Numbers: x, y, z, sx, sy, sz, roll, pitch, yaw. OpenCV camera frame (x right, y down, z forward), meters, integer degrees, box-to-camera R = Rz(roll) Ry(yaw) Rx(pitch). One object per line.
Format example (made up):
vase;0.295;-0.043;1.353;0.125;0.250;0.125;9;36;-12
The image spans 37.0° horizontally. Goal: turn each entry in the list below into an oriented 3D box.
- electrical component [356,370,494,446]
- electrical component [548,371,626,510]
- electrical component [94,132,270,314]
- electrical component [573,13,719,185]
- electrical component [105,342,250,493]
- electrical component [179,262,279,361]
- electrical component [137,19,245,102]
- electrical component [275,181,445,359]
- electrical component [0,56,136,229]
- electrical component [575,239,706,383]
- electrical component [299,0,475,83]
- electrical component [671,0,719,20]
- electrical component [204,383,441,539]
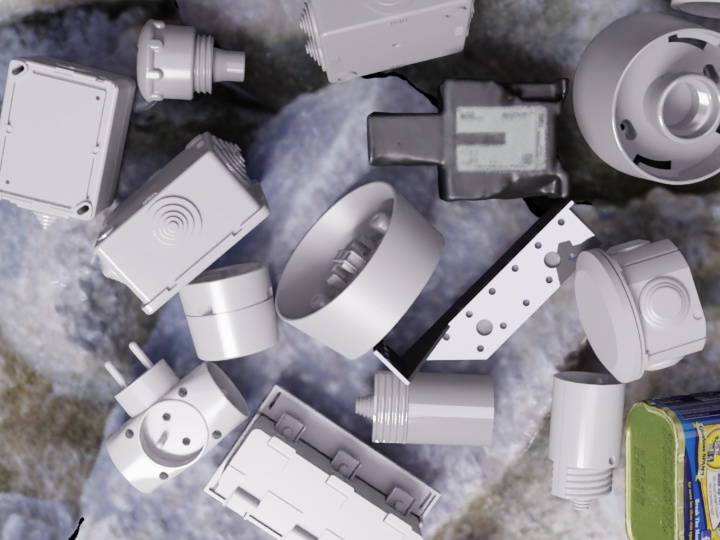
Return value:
electrical component;0.038;0.083;0.651;0.081;0.043;0.043;2;95;-1
electrical component;0.137;0.105;0.654;0.043;0.043;0.081;3;95;-1
electrical component;-0.102;-0.031;0.612;0.100;0.099;0.048;-40;107;2
electrical component;0.182;-0.101;0.638;0.099;0.064;0.099;-2;107;-8
electrical component;-0.121;0.080;0.648;0.077;0.044;0.079;-38;94;2
electrical component;-0.077;0.024;0.639;0.055;0.055;0.047;-11;99;0
electrical component;-0.099;-0.121;0.631;0.062;0.048;0.048;2;95;-8
electrical component;0.000;0.000;0.618;0.064;0.099;0.099;38;94;-10
electrical component;-0.173;-0.072;0.629;0.062;0.061;0.096;14;103;-2
electrical component;0.162;0.022;0.629;0.051;0.080;0.080;-17;95;-5
electrical component;0.015;-0.147;0.603;0.100;0.099;0.048;-14;82;0
electrical component;0.214;-0.179;0.626;0.089;0.050;0.055;9;94;-2
electrical component;-0.023;0.136;0.645;0.121;0.063;0.078;34;93;-4
